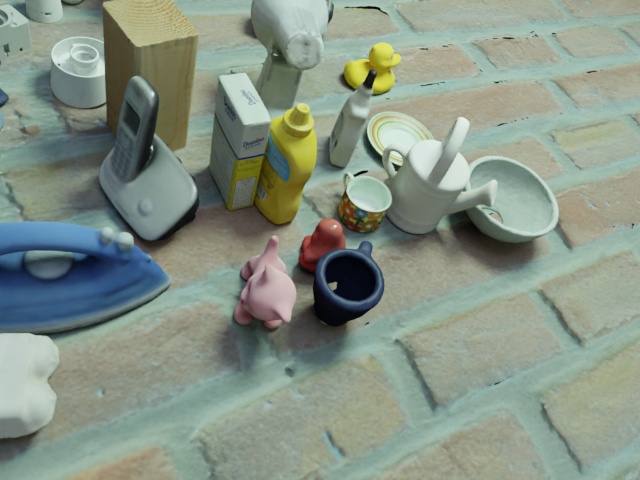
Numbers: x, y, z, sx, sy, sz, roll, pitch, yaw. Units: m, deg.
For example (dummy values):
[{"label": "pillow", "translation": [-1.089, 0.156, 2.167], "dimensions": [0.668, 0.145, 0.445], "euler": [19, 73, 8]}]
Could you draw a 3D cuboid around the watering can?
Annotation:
[{"label": "watering can", "translation": [0.181, -0.101, 0.862], "dimensions": [0.173, 0.194, 0.101], "euler": [12, 53, -11]}]

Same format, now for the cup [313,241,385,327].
[{"label": "cup", "translation": [0.032, 0.062, 0.757], "dimensions": [0.091, 0.095, 0.118], "euler": [28, 52, 1]}]

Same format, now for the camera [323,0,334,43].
[{"label": "camera", "translation": [-0.048, -0.434, 1.076], "dimensions": [0.137, 0.100, 0.143], "euler": [12, 53, -11]}]

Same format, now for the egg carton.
[{"label": "egg carton", "translation": [-0.346, 0.149, 0.578], "dimensions": [0.150, 0.069, 0.107], "euler": [0, 56, -19]}]

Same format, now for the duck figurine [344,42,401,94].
[{"label": "duck figurine", "translation": [0.101, -0.326, 1.062], "dimensions": [0.105, 0.086, 0.077], "euler": [-2, 57, -20]}]

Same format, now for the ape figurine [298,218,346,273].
[{"label": "ape figurine", "translation": [0.007, 0.003, 0.792], "dimensions": [0.078, 0.092, 0.076], "euler": [-34, 72, -34]}]

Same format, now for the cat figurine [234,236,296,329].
[{"label": "cat figurine", "translation": [-0.064, 0.055, 0.714], "dimensions": [0.067, 0.117, 0.128], "euler": [11, 53, -12]}]

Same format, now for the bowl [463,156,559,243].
[{"label": "bowl", "translation": [0.301, -0.055, 0.948], "dimensions": [0.168, 0.074, 0.167], "euler": [10, 54, -13]}]

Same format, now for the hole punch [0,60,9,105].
[{"label": "hole punch", "translation": [-0.495, -0.221, 0.773], "dimensions": [0.108, 0.091, 0.101], "euler": [34, 52, 6]}]

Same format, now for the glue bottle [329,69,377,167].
[{"label": "glue bottle", "translation": [0.055, -0.197, 0.899], "dimensions": [0.037, 0.173, 0.078], "euler": [11, 53, -12]}]

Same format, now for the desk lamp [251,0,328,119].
[{"label": "desk lamp", "translation": [-0.050, -0.272, 0.889], "dimensions": [0.118, 0.213, 0.203], "euler": [3, 55, -17]}]

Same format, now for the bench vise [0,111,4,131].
[{"label": "bench vise", "translation": [-0.420, -0.122, 0.647], "dimensions": [0.122, 0.219, 0.207], "euler": [-17, 63, -28]}]

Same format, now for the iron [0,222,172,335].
[{"label": "iron", "translation": [-0.294, 0.022, 0.640], "dimensions": [0.259, 0.141, 0.118], "euler": [-4, 57, -22]}]

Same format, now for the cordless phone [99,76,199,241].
[{"label": "cordless phone", "translation": [-0.214, -0.101, 0.728], "dimensions": [0.094, 0.185, 0.147], "euler": [-33, 72, -34]}]
